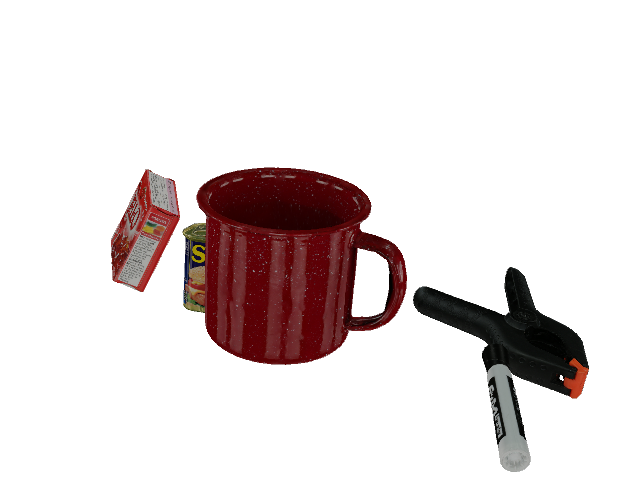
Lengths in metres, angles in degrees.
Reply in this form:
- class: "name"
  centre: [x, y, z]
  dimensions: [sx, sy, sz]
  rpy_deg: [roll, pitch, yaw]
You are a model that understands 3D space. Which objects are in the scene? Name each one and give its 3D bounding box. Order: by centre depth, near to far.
- class: "mug"
  centre: [-0.010, 0.016, 0.578]
  dimensions: [0.117, 0.081, 0.093]
  rpy_deg: [11, 25, 14]
- class: "marker"
  centre: [0.123, 0.108, 0.715]
  dimensions: [0.020, 0.020, 0.121]
  rpy_deg: [0, 29, 2]
- class: "gelatin box"
  centre: [-0.147, -0.010, 0.887]
  dimensions: [0.030, 0.073, 0.089]
  rpy_deg: [23, 17, -20]
- class: "clamp"
  centre: [0.178, 0.075, 0.937]
  dimensions: [0.120, 0.039, 0.172]
  rpy_deg: [-22, 42, -32]
- class: "can of meat"
  centre: [-0.094, 0.032, 1.122]
  dimensions: [0.102, 0.084, 0.057]
  rpy_deg: [8, 16, 14]
